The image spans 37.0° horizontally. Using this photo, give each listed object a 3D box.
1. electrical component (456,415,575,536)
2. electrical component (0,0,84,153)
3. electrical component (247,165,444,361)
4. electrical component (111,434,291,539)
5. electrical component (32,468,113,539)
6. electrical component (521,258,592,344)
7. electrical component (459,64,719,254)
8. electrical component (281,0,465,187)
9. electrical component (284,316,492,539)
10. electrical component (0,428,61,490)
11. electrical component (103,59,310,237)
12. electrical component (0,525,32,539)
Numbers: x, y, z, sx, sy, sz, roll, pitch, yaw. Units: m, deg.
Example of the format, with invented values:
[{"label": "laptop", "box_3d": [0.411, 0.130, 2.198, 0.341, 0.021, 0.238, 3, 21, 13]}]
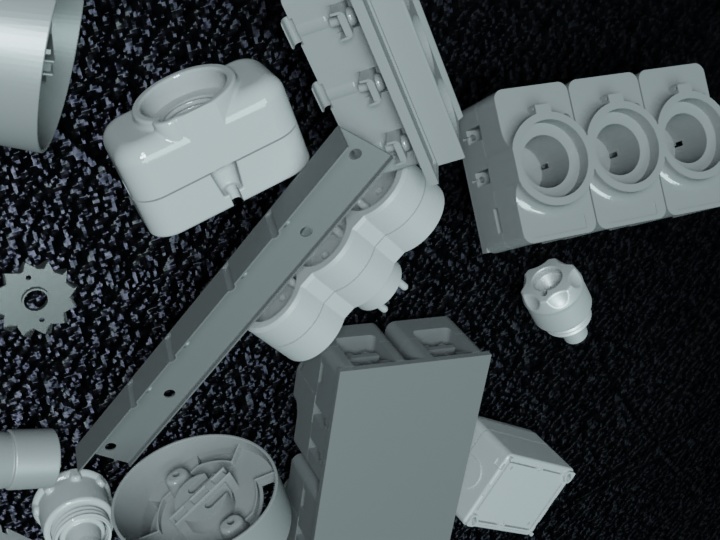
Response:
[{"label": "electrical component", "box_3d": [0.104, 0.148, 0.785, 0.096, 0.061, 0.061, 21, 106, -42]}, {"label": "electrical component", "box_3d": [-0.155, -0.103, 0.487, 0.064, 0.099, 0.099, 3, 115, -21]}, {"label": "electrical component", "box_3d": [0.000, 0.000, 0.649, 0.138, 0.052, 0.074, -48, 127, 4]}, {"label": "electrical component", "box_3d": [-0.093, 0.146, 0.657, 0.099, 0.099, 0.064, -31, 132, -9]}, {"label": "electrical component", "box_3d": [-0.168, 0.153, 0.643, 0.048, 0.062, 0.048, -12, 121, -21]}, {"label": "electrical component", "box_3d": [0.139, 0.026, 0.741, 0.043, 0.043, 0.062, -37, 128, -4]}, {"label": "electrical component", "box_3d": [0.145, -0.069, 0.655, 0.150, 0.062, 0.089, -11, 88, -21]}, {"label": "electrical component", "box_3d": [0.008, -0.112, 0.579, 0.063, 0.078, 0.121, -15, 128, 16]}, {"label": "electrical component", "box_3d": [0.010, 0.126, 0.721, 0.105, 0.060, 0.186, -4, 118, -25]}, {"label": "electrical component", "box_3d": [-0.205, 0.108, 0.614, 0.065, 0.044, 0.044, 4, 115, -34]}, {"label": "electrical component", "box_3d": [-0.082, -0.069, 0.568, 0.095, 0.053, 0.059, -28, 126, -11]}, {"label": "electrical component", "box_3d": [-0.210, 0.199, 0.652, 0.050, 0.055, 0.089, -47, 127, 3]}]
